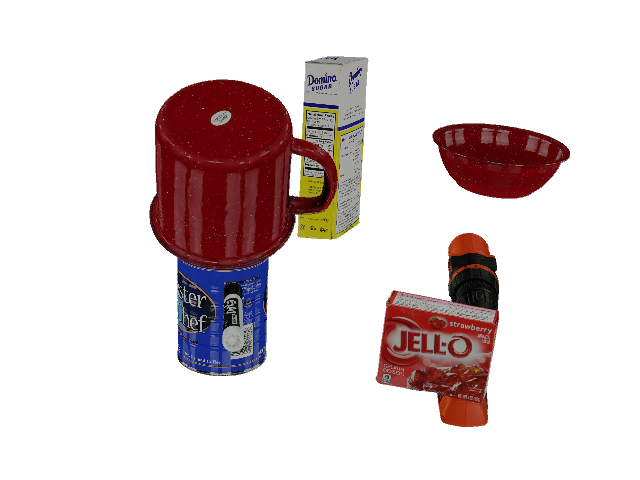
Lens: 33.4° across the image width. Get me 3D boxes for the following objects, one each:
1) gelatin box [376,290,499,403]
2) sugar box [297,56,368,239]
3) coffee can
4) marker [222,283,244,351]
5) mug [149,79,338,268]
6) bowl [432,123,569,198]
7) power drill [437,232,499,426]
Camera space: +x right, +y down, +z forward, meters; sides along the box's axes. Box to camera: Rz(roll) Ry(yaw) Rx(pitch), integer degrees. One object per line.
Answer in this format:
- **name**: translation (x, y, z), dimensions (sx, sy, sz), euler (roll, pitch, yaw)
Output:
- **gelatin box**: translation (0.093, 0.085, 0.853), dimensions (0.089, 0.073, 0.030), euler (10, 24, 11)
- **sugar box**: translation (0.012, -0.095, 1.079), dimensions (0.048, 0.176, 0.093), euler (5, 14, 18)
- **coffee can**: translation (-0.109, 0.065, 1.188), dimensions (0.103, 0.140, 0.103), euler (2, 22, -1)
- **marker**: translation (-0.079, 0.067, 0.964), dimensions (0.020, 0.020, 0.121), euler (0, 19, -5)
- **mug**: translation (-0.047, -0.042, 0.652), dimensions (0.117, 0.093, 0.081), euler (8, -43, 1)
- **bowl**: translation (0.209, -0.091, 1.262), dimensions (0.162, 0.055, 0.162), euler (5, 23, -2)
- **power drill**: translation (0.162, 0.106, 1.161), dimensions (0.057, 0.188, 0.184), euler (4, 25, 4)
